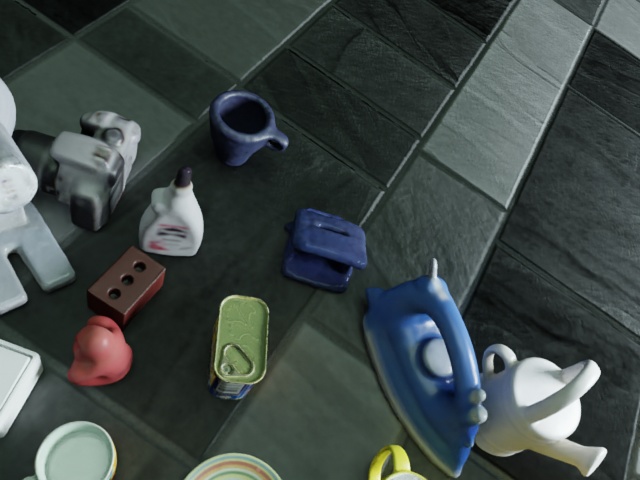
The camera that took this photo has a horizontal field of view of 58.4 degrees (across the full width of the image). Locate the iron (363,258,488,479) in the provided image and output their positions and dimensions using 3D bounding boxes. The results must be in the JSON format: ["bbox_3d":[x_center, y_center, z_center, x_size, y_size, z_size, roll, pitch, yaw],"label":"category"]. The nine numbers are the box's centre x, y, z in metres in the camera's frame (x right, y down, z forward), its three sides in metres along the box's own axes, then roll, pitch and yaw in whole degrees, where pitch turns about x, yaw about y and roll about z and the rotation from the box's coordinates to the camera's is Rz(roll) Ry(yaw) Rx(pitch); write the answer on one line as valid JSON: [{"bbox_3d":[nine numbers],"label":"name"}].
[{"bbox_3d":[0.152,0.155,0.714,0.119,0.141,0.258,-9,65,-25],"label":"iron"}]

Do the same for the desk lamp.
[{"bbox_3d":[-0.349,-0.061,0.603,0.118,0.213,0.203,-30,75,-32],"label":"desk lamp"}]

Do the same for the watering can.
[{"bbox_3d":[0.272,0.202,0.701,0.173,0.194,0.101,36,55,2],"label":"watering can"}]

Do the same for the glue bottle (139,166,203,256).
[{"bbox_3d":[-0.172,-0.035,0.681,0.078,0.173,0.037,3,60,-19],"label":"glue bottle"}]

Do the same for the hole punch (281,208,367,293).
[{"bbox_3d":[0.007,0.003,0.777,0.109,0.091,0.101,17,57,-11],"label":"hole punch"}]

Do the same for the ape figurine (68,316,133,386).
[{"bbox_3d":[-0.240,0.117,0.615,0.076,0.092,0.078,34,55,0],"label":"ape figurine"}]

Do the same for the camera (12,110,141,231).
[{"bbox_3d":[-0.310,-0.106,0.712,0.137,0.100,0.143,18,57,-10],"label":"camera"}]

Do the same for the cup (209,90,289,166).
[{"bbox_3d":[-0.106,-0.145,0.817,0.118,0.095,0.092,28,55,-4],"label":"cup"}]
